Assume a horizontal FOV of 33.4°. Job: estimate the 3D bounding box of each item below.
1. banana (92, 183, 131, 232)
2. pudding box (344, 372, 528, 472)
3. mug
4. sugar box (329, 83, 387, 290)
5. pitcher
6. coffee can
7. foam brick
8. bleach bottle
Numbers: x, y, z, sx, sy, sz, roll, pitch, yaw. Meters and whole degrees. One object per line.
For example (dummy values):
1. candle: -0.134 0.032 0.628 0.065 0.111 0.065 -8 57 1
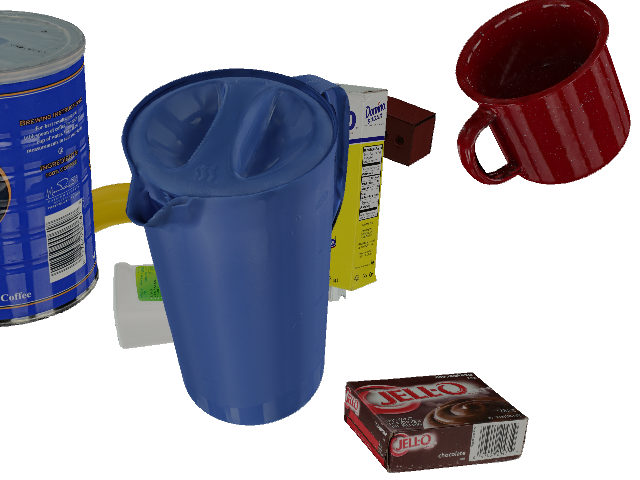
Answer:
1. banana: -0.207 -0.015 1.010 0.198 0.069 0.037 -13 18 27
2. pudding box: 0.085 0.135 0.804 0.113 0.039 0.090 0 16 -20
3. mug: 0.132 -0.080 0.652 0.093 0.117 0.081 34 -15 48
4. sugar box: 0.007 -0.051 0.954 0.093 0.176 0.048 11 18 35
5. pitcher: -0.046 0.008 0.739 0.149 0.243 0.145 -5 43 -4
6. coffee can: -0.173 -0.040 0.568 0.103 0.140 0.103 2 28 -1
7. foam brick: 0.085 -0.128 1.228 0.078 0.053 0.051 24 35 29
8. bleach bottle: -0.099 0.059 1.178 0.250 0.068 0.102 -6 36 -6
